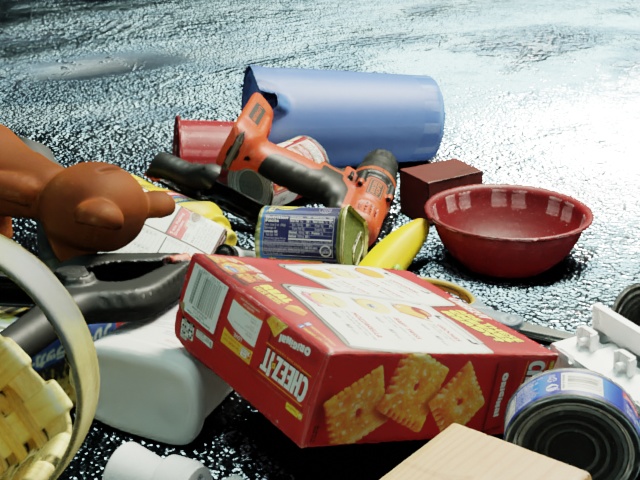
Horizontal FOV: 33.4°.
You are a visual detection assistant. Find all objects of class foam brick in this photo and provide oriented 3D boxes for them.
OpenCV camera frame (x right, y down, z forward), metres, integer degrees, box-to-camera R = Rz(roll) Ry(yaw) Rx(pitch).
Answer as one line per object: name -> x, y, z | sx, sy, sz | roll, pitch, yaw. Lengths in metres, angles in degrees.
foam brick -> 0.132, -0.053, 1.167 | 0.078, 0.051, 0.053 | -13, 26, -28

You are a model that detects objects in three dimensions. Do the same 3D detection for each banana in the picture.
banana -> 0.062, 0.026, 0.961 | 0.070, 0.037, 0.197 | -29, 7, 17

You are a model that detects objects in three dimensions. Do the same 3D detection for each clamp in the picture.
clamp -> -0.120, -0.054, 1.133 | 0.172, 0.120, 0.039 | 21, 72, 51
clamp -> -0.178, 0.043, 0.768 | 0.209, 0.036, 0.165 | -8, 22, -32

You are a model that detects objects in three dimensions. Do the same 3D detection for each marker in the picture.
marker -> -0.074, 0.015, 0.977 | 0.020, 0.020, 0.121 | 3, -3, 9

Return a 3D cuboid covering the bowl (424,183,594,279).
bowl -> 0.181, -0.005, 1.037 | 0.162, 0.055, 0.162 | 0, 22, 0

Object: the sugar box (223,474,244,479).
sugar box -> -0.095, 0.189, 0.568 | 0.175, 0.048, 0.093 | -11, 23, -33

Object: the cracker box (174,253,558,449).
cracker box -> 0.030, 0.075, 0.739 | 0.213, 0.072, 0.164 | 6, 16, -40

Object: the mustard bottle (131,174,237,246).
mustard bottle -> -0.156, -0.023, 1.082 | 0.192, 0.058, 0.096 | 19, 11, 39

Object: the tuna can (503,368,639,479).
tuna can -> 0.157, 0.125, 0.667 | 0.086, 0.086, 0.033 | 4, 23, 11

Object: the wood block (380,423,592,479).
wood block -> 0.045, 0.182, 0.520 | 0.091, 0.090, 0.205 | 15, 27, 37

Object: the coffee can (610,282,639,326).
coffee can -> 0.299, 0.069, 0.782 | 0.140, 0.103, 0.103 | -10, 23, -22

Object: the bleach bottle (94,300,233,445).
bleach bottle -> -0.080, 0.071, 0.846 | 0.103, 0.068, 0.250 | 11, 22, 21

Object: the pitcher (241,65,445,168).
pitcher -> 0.023, -0.148, 1.329 | 0.242, 0.145, 0.149 | -2, 34, -13

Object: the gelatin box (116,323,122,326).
gelatin box -> -0.207, 0.063, 0.907 | 0.089, 0.030, 0.073 | 19, 29, 40

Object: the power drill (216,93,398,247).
power drill -> -0.005, -0.082, 1.130 | 0.187, 0.057, 0.184 | 28, 30, -3

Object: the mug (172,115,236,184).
mug -> -0.129, -0.095, 1.248 | 0.081, 0.093, 0.117 | 0, -14, -13

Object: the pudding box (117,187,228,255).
pudding box -> -0.150, 0.006, 0.943 | 0.113, 0.039, 0.090 | 24, 53, 2

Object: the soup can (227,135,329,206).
soup can -> -0.046, -0.073, 1.199 | 0.069, 0.068, 0.102 | 16, 27, 36

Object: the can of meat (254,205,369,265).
can of meat -> -0.006, 0.001, 0.988 | 0.084, 0.057, 0.102 | 2, -9, 15

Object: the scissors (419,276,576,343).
scissors -> 0.142, 0.076, 0.888 | 0.202, 0.016, 0.096 | 23, 36, 37
